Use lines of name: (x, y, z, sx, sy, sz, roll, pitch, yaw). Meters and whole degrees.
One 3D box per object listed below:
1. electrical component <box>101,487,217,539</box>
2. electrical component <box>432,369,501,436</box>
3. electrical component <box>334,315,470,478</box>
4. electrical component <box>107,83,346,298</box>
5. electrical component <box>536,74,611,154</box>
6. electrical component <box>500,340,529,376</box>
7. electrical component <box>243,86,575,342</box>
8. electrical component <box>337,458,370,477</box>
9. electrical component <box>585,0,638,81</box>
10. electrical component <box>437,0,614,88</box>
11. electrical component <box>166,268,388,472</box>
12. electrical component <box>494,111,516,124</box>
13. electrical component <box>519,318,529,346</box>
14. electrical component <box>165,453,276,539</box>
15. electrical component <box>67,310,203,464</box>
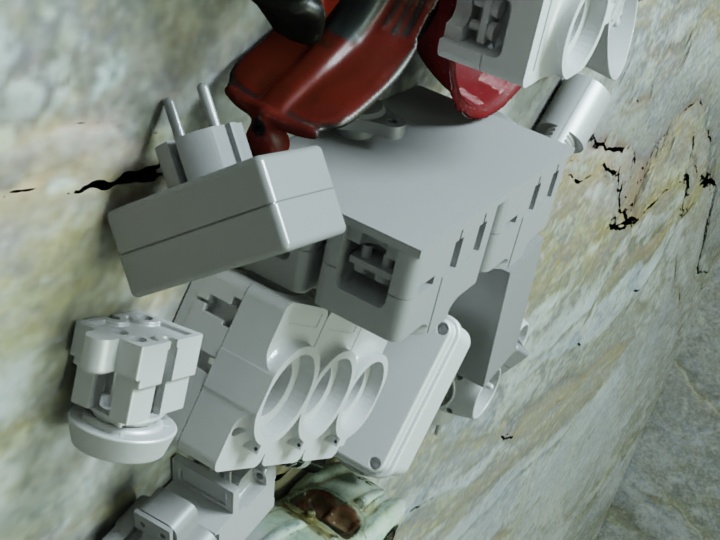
electrical component: (-0.110, 0.158, 0.552, 0.057, 0.058, 0.078, -46, 153, -43)
electrical component: (0.060, 0.092, 0.826, 0.044, 0.077, 0.079, -33, 143, -52)
electrical component: (0.013, 0.071, 0.703, 0.113, 0.078, 0.057, -63, 161, -3)
electrical component: (-0.061, -0.038, 0.442, 0.047, 0.083, 0.075, -22, 95, -59)
electrical component: (0.170, -0.117, 0.889, 0.081, 0.043, 0.043, -59, 157, -12)
electrical component: (0.085, 0.062, 0.878, 0.077, 0.065, 0.047, -36, 160, 9)
electrical component: (0.026, -0.035, 0.580, 0.186, 0.105, 0.060, -33, 142, -52)
electrical component: (0.009, 0.114, 0.770, 0.047, 0.055, 0.055, -40, 148, -38)
electrical component: (0.177, -0.197, 0.793, 0.099, 0.064, 0.099, -48, 152, -35)
electrical component: (0.087, -0.129, 0.531, 0.089, 0.056, 0.050, -36, 144, -49)
electrical component: (-0.042, 0.055, 0.583, 0.089, 0.062, 0.150, -65, 158, 3)
electrical component: (0.080, -0.074, 0.725, 0.047, 0.055, 0.055, -49, 153, -25)
electrical component: (0.112, 0.053, 0.927, 0.066, 0.055, 0.048, -53, 155, -26)
electrical component: (-0.080, 0.133, 0.612, 0.064, 0.042, 0.081, -46, 152, -44)
electrical component: (-0.102, 0.052, 0.474, 0.066, 0.048, 0.055, -9, 114, -64)
